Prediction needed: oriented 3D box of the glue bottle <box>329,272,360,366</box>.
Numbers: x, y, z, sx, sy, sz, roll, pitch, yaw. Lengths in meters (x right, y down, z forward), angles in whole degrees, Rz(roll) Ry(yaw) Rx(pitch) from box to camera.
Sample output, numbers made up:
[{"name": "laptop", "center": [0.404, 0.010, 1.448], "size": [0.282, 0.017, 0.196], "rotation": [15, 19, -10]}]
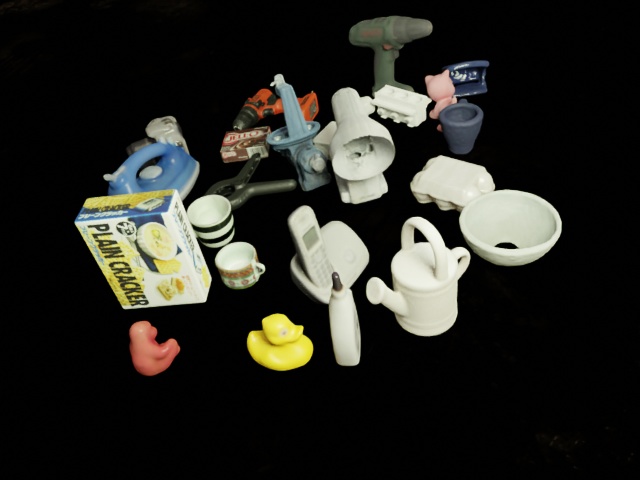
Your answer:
[{"name": "glue bottle", "center": [0.034, 0.109, 0.851], "size": [0.037, 0.173, 0.078], "rotation": [-3, 42, 9]}]

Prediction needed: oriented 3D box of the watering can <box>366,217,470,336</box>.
[{"name": "watering can", "center": [0.154, 0.054, 0.871], "size": [0.100, 0.194, 0.173], "rotation": [24, 52, 33]}]

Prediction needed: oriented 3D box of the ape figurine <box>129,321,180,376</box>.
[{"name": "ape figurine", "center": [-0.274, 0.166, 0.914], "size": [0.077, 0.092, 0.076], "rotation": [19, 50, 29]}]

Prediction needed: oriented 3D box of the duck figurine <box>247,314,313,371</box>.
[{"name": "duck figurine", "center": [-0.067, 0.150, 0.893], "size": [0.104, 0.086, 0.077], "rotation": [3, 44, 16]}]

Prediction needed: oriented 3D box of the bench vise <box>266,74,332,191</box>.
[{"name": "bench vise", "center": [-0.036, -0.229, 1.204], "size": [0.122, 0.220, 0.206], "rotation": [-36, 47, -26]}]

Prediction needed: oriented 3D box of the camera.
[{"name": "camera", "center": [-0.395, -0.232, 1.374], "size": [0.137, 0.101, 0.142], "rotation": [-22, 43, -12]}]

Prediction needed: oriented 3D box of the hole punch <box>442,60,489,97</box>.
[{"name": "hole punch", "center": [0.358, -0.418, 1.428], "size": [0.108, 0.091, 0.101], "rotation": [-8, 42, 3]}]

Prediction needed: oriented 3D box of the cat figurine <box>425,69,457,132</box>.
[{"name": "cat figurine", "center": [0.288, -0.332, 1.327], "size": [0.067, 0.118, 0.127], "rotation": [-14, 42, -4]}]

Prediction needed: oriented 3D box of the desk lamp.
[{"name": "desk lamp", "center": [0.071, -0.176, 1.127], "size": [0.118, 0.214, 0.203], "rotation": [-13, 42, -2]}]

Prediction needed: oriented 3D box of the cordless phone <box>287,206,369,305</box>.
[{"name": "cordless phone", "center": [0.009, 0.003, 0.964], "size": [0.093, 0.185, 0.148], "rotation": [19, 50, 29]}]

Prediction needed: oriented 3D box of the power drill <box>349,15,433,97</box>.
[{"name": "power drill", "center": [0.178, -0.454, 1.416], "size": [0.228, 0.209, 0.076], "rotation": [22, 51, 32]}]

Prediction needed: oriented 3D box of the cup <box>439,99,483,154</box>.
[{"name": "cup", "center": [0.305, -0.243, 1.242], "size": [0.091, 0.095, 0.118], "rotation": [3, 44, 15]}]

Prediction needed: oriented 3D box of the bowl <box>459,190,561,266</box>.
[{"name": "bowl", "center": [0.326, -0.009, 0.994], "size": [0.167, 0.075, 0.167], "rotation": [-6, 42, 6]}]

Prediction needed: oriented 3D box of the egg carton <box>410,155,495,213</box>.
[{"name": "egg carton", "center": [0.259, -0.106, 1.120], "size": [0.149, 0.069, 0.107], "rotation": [21, 51, 31]}]

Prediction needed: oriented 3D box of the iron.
[{"name": "iron", "center": [-0.361, -0.147, 1.242], "size": [0.118, 0.142, 0.259], "rotation": [14, 47, 25]}]
